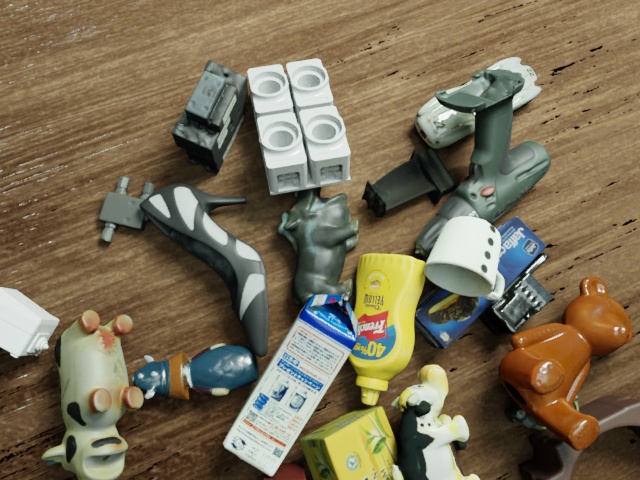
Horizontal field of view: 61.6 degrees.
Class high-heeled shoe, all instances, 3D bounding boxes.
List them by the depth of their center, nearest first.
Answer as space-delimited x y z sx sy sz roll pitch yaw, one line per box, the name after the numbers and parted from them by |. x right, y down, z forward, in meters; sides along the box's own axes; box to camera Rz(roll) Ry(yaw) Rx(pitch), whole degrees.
-0.149 0.037 0.696 0.145 0.086 0.249 -8 70 -12 | high-heeled shoe

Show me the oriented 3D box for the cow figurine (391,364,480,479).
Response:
0.124 0.237 0.645 0.098 0.068 0.167 -5 66 -13 | cow figurine

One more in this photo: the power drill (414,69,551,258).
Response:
0.206 -0.102 0.706 0.232 0.086 0.207 -30 122 -16 | power drill

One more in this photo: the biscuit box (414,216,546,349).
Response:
0.212 0.057 0.732 0.203 0.059 0.063 -42 85 -10 | biscuit box

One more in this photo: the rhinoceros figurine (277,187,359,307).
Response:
-0.001 -0.002 0.727 0.112 0.073 0.190 -1 82 6 | rhinoceros figurine

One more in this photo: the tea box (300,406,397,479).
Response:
0.056 0.303 0.657 0.098 0.068 0.169 -18 83 -36 | tea box

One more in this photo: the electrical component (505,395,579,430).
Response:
0.294 0.205 0.719 0.102 0.045 0.078 -22 84 -8 | electrical component

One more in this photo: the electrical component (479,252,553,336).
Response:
0.274 0.074 0.729 0.119 0.075 0.048 -40 84 -12 | electrical component

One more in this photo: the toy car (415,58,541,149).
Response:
0.231 -0.200 0.781 0.202 0.056 0.073 -30 83 -9 | toy car

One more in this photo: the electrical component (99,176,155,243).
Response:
-0.264 -0.038 0.735 0.063 0.021 0.094 15 79 -2 | electrical component

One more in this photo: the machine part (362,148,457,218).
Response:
0.126 -0.078 0.758 0.139 0.039 0.084 -24 87 -20 | machine part

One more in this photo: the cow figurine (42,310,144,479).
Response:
-0.280 0.197 0.652 0.127 0.085 0.195 -30 66 31 | cow figurine

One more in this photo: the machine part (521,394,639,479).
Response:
0.380 0.317 0.686 0.201 0.087 0.201 -24 84 -8 | machine part

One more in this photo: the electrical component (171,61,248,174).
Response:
-0.142 -0.163 0.709 0.058 0.134 0.115 22 77 -1 | electrical component

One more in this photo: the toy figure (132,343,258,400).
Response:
-0.158 0.172 0.687 0.155 0.064 0.057 -9 118 -1 | toy figure

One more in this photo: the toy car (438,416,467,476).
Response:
0.165 0.327 0.686 0.089 0.053 0.202 -16 82 -4 | toy car

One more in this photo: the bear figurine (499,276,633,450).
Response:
0.325 0.140 0.663 0.196 0.132 0.120 -33 98 -7 | bear figurine
